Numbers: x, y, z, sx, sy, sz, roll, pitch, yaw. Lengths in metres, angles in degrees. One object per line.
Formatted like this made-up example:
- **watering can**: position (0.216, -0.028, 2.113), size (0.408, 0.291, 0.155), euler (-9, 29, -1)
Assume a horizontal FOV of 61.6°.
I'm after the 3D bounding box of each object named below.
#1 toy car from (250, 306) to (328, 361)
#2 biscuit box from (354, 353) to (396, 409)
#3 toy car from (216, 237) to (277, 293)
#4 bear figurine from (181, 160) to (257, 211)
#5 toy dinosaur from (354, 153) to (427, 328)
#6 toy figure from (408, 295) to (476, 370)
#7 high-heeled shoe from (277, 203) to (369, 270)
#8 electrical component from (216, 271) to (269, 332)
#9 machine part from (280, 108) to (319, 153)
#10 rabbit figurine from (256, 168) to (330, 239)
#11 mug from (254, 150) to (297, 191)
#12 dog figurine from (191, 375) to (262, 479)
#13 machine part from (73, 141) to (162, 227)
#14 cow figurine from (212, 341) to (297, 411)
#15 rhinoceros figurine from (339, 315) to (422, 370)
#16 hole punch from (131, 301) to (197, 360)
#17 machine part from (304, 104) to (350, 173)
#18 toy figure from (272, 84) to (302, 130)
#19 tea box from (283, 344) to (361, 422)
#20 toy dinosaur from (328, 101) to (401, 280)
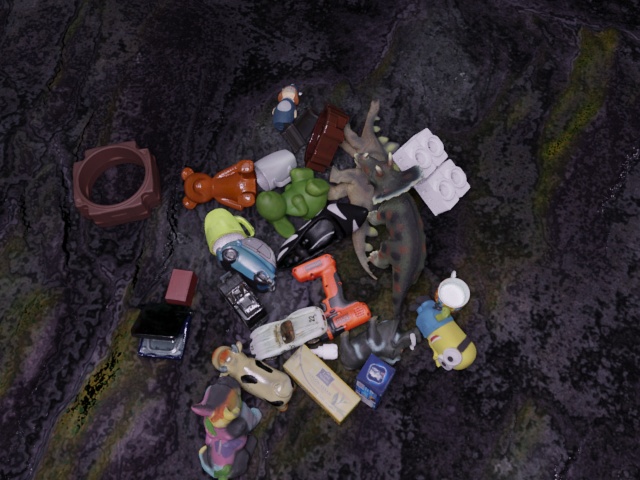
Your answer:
- **toy car**: position (-0.075, 0.210, 1.196), size (0.202, 0.056, 0.073), euler (-26, 64, 21)
- **biscuit box**: position (0.111, 0.295, 1.107), size (0.059, 0.202, 0.063), euler (31, 70, 15)
- **toy car**: position (-0.161, 0.048, 1.273), size (0.162, 0.109, 0.103), euler (29, 69, 11)
- **bear figurine**: position (-0.256, -0.136, 1.344), size (0.196, 0.132, 0.120), euler (1, 89, -3)
- **toy dinosaur**: position (0.182, -0.009, 1.198), size (0.131, 0.192, 0.404), euler (-11, 83, -7)
- **toy figure**: position (0.278, 0.206, 1.210), size (0.089, 0.082, 0.180), euler (-25, 65, -12)
- **high-heeled shoe**: position (-0.003, -0.004, 1.245), size (0.086, 0.249, 0.145), euler (50, 49, -13)
- **electrical component**: position (-0.179, 0.137, 1.231), size (0.058, 0.114, 0.134), euler (-37, 72, -16)
- **machine part**: position (-0.050, -0.305, 1.449), size (0.084, 0.039, 0.139), euler (50, 60, -23)
- **rabbit figurine**: position (-0.084, -0.090, 1.307), size (0.170, 0.159, 0.121), euler (-14, 47, -31)
- **mug**: position (-0.107, -0.182, 1.381), size (0.107, 0.080, 0.110), euler (-40, 45, -20)
- **dog figurine**: position (-0.195, 0.377, 1.072), size (0.109, 0.219, 0.191), euler (8, 66, 9)
- **machine part**: position (-0.519, -0.145, 1.378), size (0.201, 0.087, 0.201), euler (-12, 65, -4)
- **cow figurine**: position (-0.147, 0.290, 1.157), size (0.195, 0.127, 0.085), euler (27, 66, 9)
- **rhinoceros figurine**: position (0.133, 0.230, 1.205), size (0.190, 0.073, 0.112), euler (-18, 66, -6)
- **hole punch**: position (-0.359, 0.208, 1.230), size (0.142, 0.092, 0.116), euler (3, 37, 5)
- **machine part**: position (0.014, -0.257, 1.366), size (0.056, 0.179, 0.179), euler (20, 67, -14)
- **toy figure**: position (-0.089, -0.374, 1.484), size (0.064, 0.058, 0.154), euler (22, 64, -20)
- **tea box**: position (0.004, 0.312, 1.160), size (0.170, 0.098, 0.068), euler (40, 74, 15)
- **toy dinosaur**: position (0.119, -0.139, 1.352), size (0.199, 0.105, 0.471), euler (12, 76, 2)
